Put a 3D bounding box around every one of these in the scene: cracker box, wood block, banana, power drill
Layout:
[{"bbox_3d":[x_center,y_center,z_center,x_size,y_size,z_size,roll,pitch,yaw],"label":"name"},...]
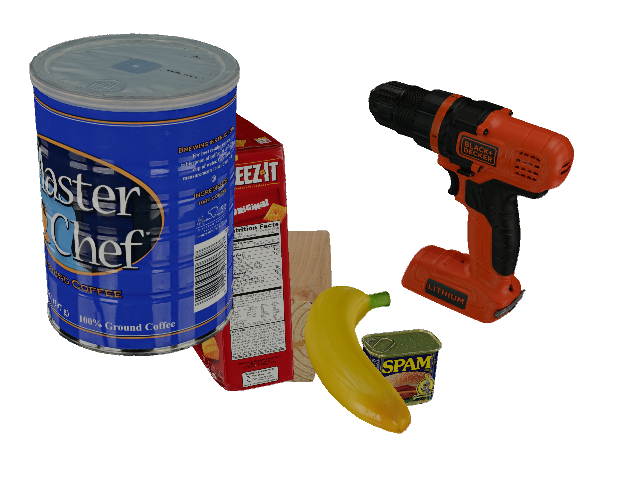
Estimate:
[{"bbox_3d":[-0.086,0.003,0.942,0.072,0.214,0.164,-10,22,-20],"label":"cracker box"},{"bbox_3d":[-0.041,0.065,1.153,0.091,0.090,0.206,0,21,5],"label":"wood block"},{"bbox_3d":[0.023,0.076,0.773,0.069,0.037,0.198,-3,24,1],"label":"banana"},{"bbox_3d":[0.115,-0.034,0.911,0.185,0.188,0.057,25,41,30],"label":"power drill"}]

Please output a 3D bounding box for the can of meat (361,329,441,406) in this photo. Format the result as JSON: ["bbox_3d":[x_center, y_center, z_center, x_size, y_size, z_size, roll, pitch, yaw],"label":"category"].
[{"bbox_3d":[0.102,0.169,1.395,0.102,0.084,0.057,-4,25,-18],"label":"can of meat"}]

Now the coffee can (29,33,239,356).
[{"bbox_3d":[-0.095,-0.026,0.558,0.103,0.140,0.103,3,27,-2],"label":"coffee can"}]
